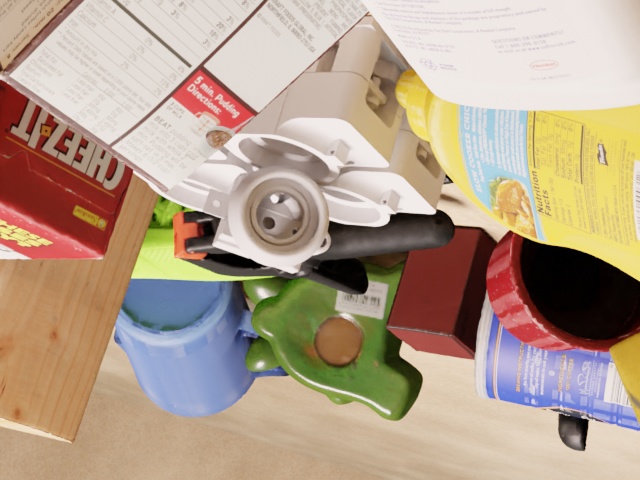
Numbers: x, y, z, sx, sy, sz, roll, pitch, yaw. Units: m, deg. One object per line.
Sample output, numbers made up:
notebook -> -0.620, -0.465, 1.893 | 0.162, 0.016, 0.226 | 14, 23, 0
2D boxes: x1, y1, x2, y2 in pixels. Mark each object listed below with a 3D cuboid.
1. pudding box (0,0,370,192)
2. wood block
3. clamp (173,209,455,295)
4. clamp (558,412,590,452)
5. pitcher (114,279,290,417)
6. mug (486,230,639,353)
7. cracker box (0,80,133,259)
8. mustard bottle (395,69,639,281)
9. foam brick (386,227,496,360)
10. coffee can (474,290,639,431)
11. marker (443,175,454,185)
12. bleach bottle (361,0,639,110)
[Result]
pudding box -> -0.046, -0.080, 0.369 | 0.090, 0.113, 0.039 | 38, -167, -48
wood block -> -0.178, 0.011, 0.671 | 0.091, 0.206, 0.090 | 2, 158, 40
clamp -> -0.004, 0.001, 0.664 | 0.171, 0.039, 0.120 | 7, 151, -37
clamp -> 0.217, 0.103, 0.810 | 0.164, 0.036, 0.210 | -7, -169, -13
pitcher -> -0.114, 0.076, 0.979 | 0.145, 0.149, 0.243 | 56, 169, 17
mug -> 0.150, 0.027, 0.596 | 0.117, 0.093, 0.081 | 38, 169, 2
cracker box -> -0.218, -0.051, 0.544 | 0.164, 0.072, 0.214 | 30, 159, -38
mustard bottle -> 0.099, -0.041, 0.427 | 0.192, 0.058, 0.096 | 27, 139, 47
foam brick -> 0.086, 0.035, 0.720 | 0.051, 0.078, 0.053 | 6, 159, 35
coffee can -> 0.180, 0.065, 0.683 | 0.140, 0.103, 0.102 | 10, 163, 20
marker -> 0.047, -0.034, 0.635 | 0.020, 0.020, 0.121 | 24, 162, -24
bleach bottle -> 0.023, -0.126, 0.287 | 0.103, 0.068, 0.250 | 4, 157, 35
